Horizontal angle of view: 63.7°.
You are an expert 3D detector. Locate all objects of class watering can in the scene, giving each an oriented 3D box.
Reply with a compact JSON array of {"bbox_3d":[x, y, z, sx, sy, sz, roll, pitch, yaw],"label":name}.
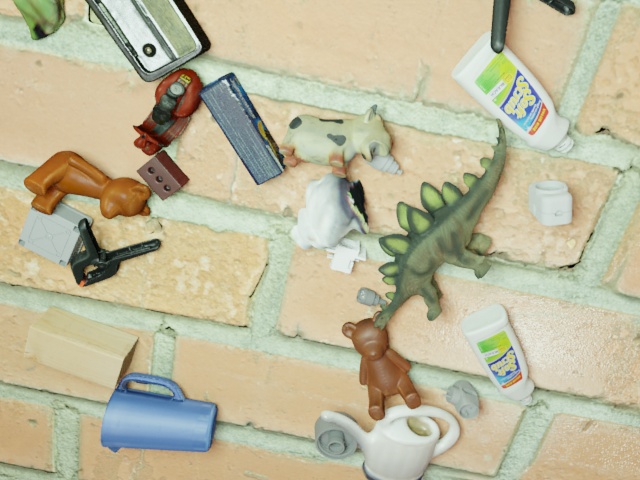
[{"bbox_3d":[0.149,0.462,1.174,0.347,0.106,0.220,7,114,-14],"label":"watering can"}]

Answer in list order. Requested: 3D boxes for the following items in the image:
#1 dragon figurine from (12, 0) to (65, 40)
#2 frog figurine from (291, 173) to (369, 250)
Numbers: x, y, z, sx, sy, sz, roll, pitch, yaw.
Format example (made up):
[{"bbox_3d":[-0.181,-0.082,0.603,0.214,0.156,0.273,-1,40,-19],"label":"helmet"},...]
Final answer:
[{"bbox_3d":[-0.553,-0.443,0.864,0.406,0.125,0.240,-32,116,25],"label":"dragon figurine"},{"bbox_3d":[0.003,-0.049,0.980,0.158,0.122,0.139,-20,78,21],"label":"frog figurine"}]
